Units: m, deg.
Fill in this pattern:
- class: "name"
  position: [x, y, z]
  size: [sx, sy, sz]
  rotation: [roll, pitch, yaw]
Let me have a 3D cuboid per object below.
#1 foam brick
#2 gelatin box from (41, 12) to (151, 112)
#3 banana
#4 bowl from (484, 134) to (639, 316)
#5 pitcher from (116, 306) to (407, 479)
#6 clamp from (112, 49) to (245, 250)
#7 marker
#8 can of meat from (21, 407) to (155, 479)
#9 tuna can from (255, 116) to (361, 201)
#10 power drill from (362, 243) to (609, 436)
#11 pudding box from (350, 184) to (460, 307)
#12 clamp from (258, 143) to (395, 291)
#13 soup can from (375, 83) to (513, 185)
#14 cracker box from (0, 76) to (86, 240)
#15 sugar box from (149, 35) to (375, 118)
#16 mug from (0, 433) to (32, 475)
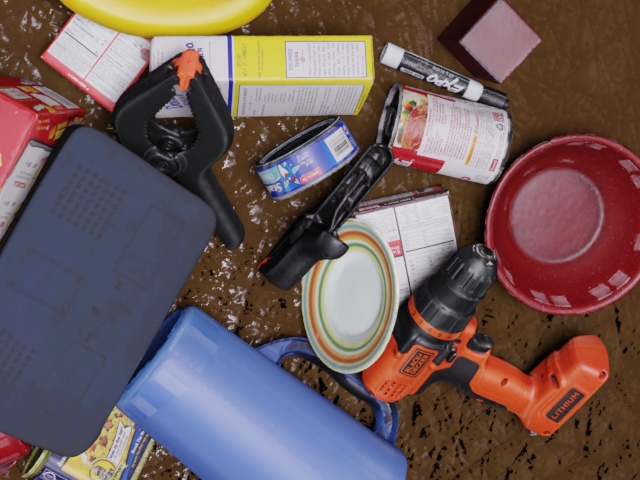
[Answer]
- class: "foam brick"
  position: [0.141, -0.169, 0.896]
  size: [0.051, 0.078, 0.053]
  rotation: [42, 96, -14]
- class: "gelatin box"
  position: [-0.175, -0.163, 0.886]
  size: [0.073, 0.030, 0.089]
  rotation: [37, 92, -13]
- class: "banana"
  position: [-0.117, -0.194, 0.855]
  size: [0.197, 0.037, 0.069]
  rotation: [-10, 105, -11]
- class: "bowl"
  position: [0.218, -0.017, 0.948]
  size: [0.162, 0.055, 0.162]
  rotation: [-1, 102, -6]
- class: "pitcher"
  position: [-0.048, 0.160, 0.926]
  size: [0.242, 0.149, 0.145]
  rotation: [40, 109, -11]
- class: "clamp"
  position: [-0.133, -0.071, 0.856]
  size: [0.164, 0.036, 0.210]
  rotation: [9, 142, -4]
- class: "marker"
  position: [0.110, -0.140, 0.928]
  size: [0.121, 0.020, 0.020]
  rotation: [21, 99, -11]
- class: "can of meat"
  position: [-0.196, 0.178, 0.928]
  size: [0.084, 0.058, 0.102]
  rotation: [33, 60, -14]
- class: "tuna can"
  position: [-0.011, -0.069, 0.896]
  size: [0.086, 0.086, 0.033]
  rotation: [-31, 102, 1]
- class: "power drill"
  position: [0.153, 0.092, 0.926]
  size: [0.187, 0.057, 0.185]
  rotation: [21, 130, -16]
- class: "pudding box"
  position: [0.079, 0.015, 0.949]
  size: [0.090, 0.039, 0.113]
  rotation: [-13, 105, -3]
- class: "clamp"
  position: [-0.006, 0.001, 0.880]
  size: [0.039, 0.120, 0.172]
  rotation: [39, 133, -4]
- class: "soup can"
  position: [0.105, -0.090, 0.914]
  size: [0.102, 0.068, 0.068]
  rotation: [12, 100, -9]
- class: "cracker box"
  position: [-0.276, -0.023, 0.836]
  size: [0.072, 0.164, 0.214]
  rotation: [29, 97, -4]
- class: "sugar box"
  position: [-0.050, -0.133, 0.872]
  size: [0.176, 0.093, 0.048]
  rotation: [1, 78, -6]
- class: "mug"
  position: [-0.297, 0.169, 0.922]
  size: [0.081, 0.093, 0.117]
  rotation: [-21, 134, -6]
